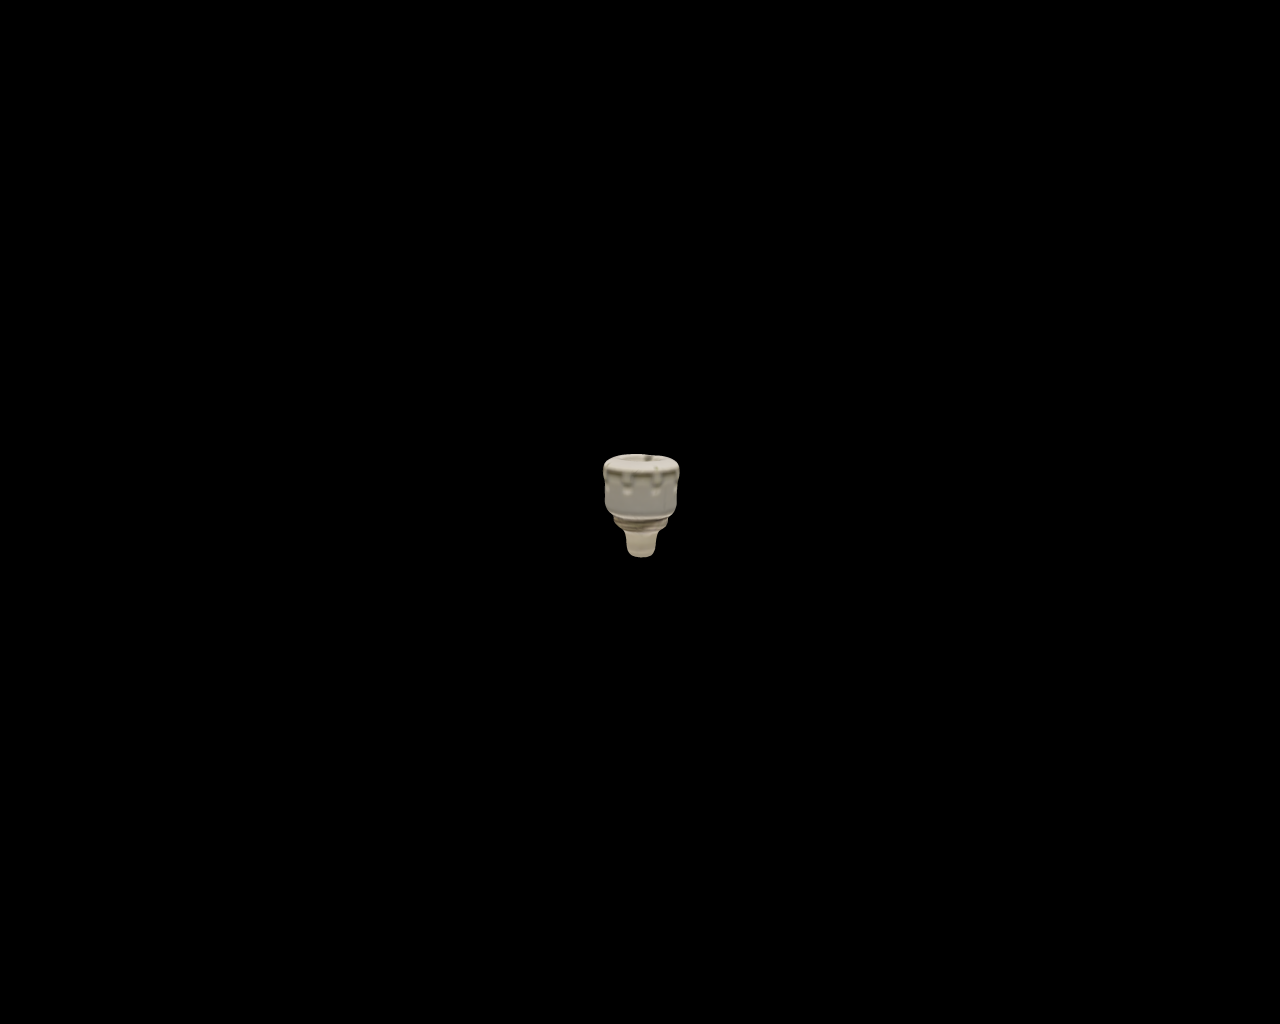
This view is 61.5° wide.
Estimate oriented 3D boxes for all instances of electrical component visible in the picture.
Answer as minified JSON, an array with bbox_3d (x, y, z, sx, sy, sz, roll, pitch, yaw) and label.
[{"bbox_3d":[0.001,-0.003,0.650,0.048,0.062,0.048,0,12,0],"label":"electrical component"}]
